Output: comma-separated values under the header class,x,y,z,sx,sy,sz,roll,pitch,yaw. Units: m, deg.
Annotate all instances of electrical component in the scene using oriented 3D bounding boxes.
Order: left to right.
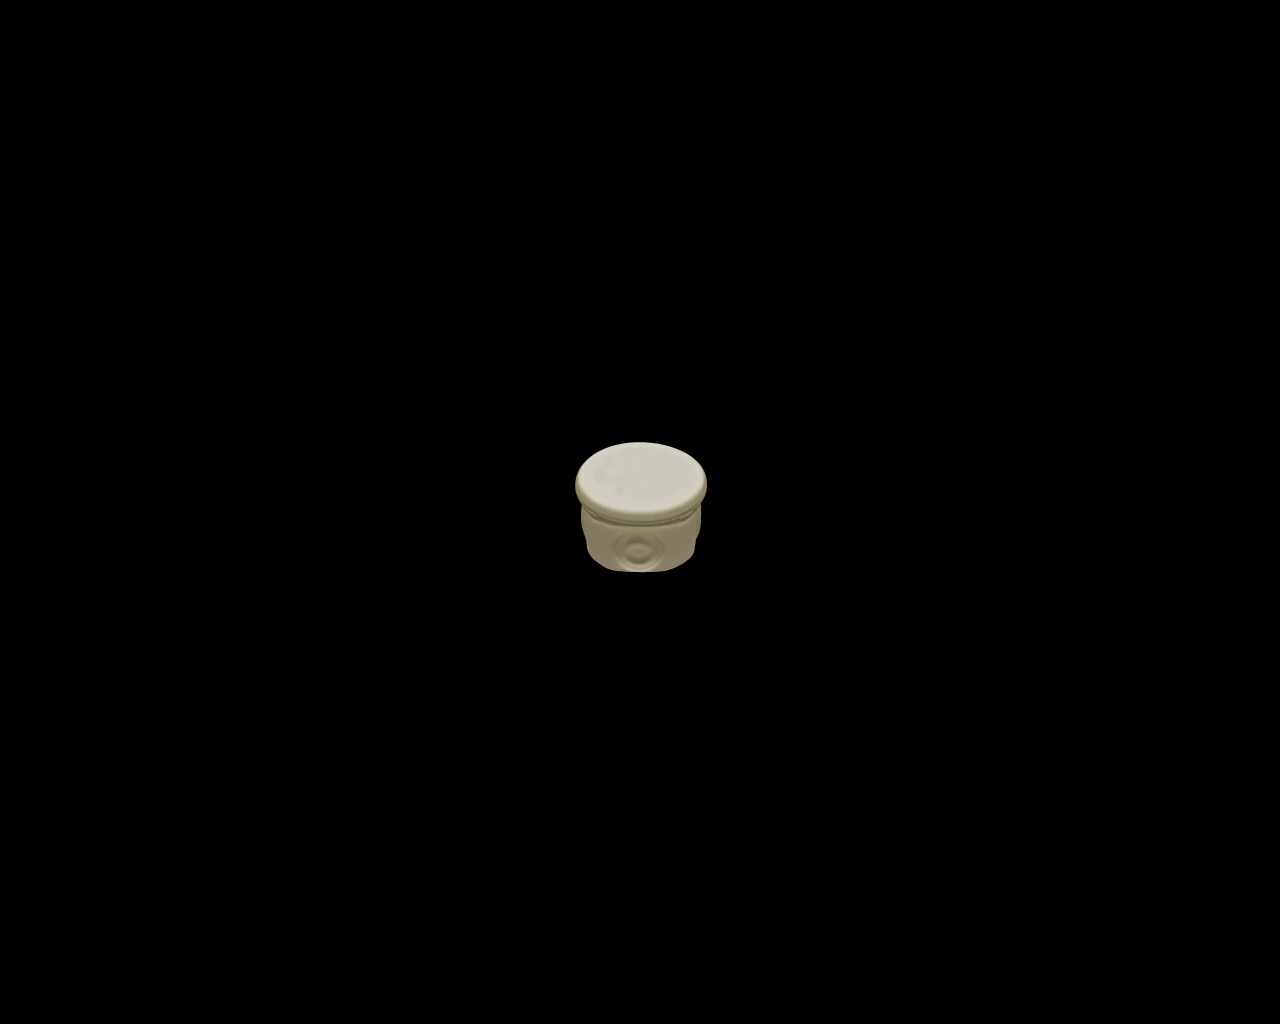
class,x,y,z,sx,sy,sz,roll,pitch,yaw
electrical component,0.001,-0.003,0.650,0.080,0.050,0.080,0,36,0
